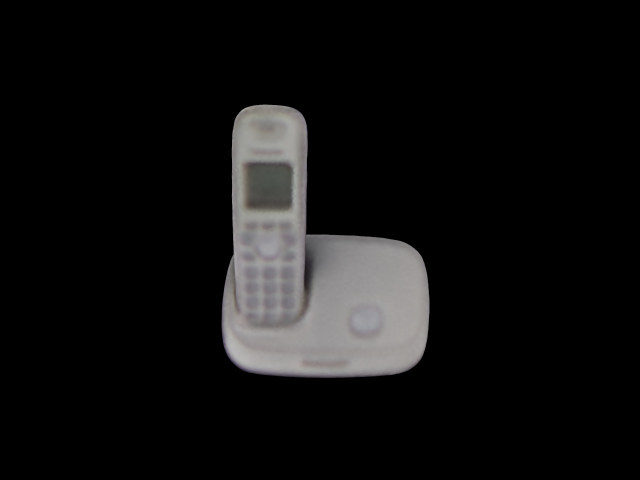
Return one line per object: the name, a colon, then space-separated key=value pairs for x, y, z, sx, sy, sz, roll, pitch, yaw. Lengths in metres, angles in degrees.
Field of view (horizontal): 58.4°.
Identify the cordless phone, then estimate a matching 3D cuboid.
cordless phone: x=0.004 y=0.001 z=0.400 sx=0.147 sy=0.185 sz=0.094 roll=0 pitch=21 yaw=0
